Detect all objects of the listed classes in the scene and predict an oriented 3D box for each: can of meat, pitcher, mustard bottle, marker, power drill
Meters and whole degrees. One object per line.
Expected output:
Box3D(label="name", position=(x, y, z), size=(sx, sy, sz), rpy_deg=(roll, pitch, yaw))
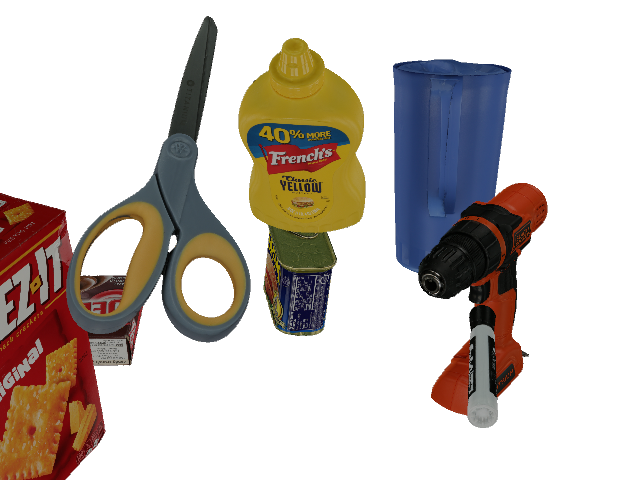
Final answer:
Box3D(label="can of meat", position=(-0.023, 0.033, 1.058), size=(0.057, 0.084, 0.102), rpy_deg=(-1, 33, -13))
Box3D(label="pitcher", position=(0.143, -0.084, 1.228), size=(0.149, 0.243, 0.145), rpy_deg=(-9, 19, -32))
Box3D(label="mustard bottle", position=(-0.014, -0.082, 0.830), size=(0.096, 0.058, 0.191), rpy_deg=(5, -35, 6))
Box3D(label="marker", position=(0.108, 0.080, 0.711), size=(0.020, 0.020, 0.121), rpy_deg=(0, 29, 9))
Box3D(label="power drill", position=(0.139, 0.059, 0.939), size=(0.057, 0.188, 0.184), rpy_deg=(21, 35, 31))

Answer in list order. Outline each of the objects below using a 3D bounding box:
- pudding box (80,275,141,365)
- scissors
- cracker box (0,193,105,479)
Box3D(label="pudding box", position=(-0.218, 0.071, 0.949), size=(0.113, 0.039, 0.090), rpy_deg=(-2, 33, 0))
Box3D(label="scissors", position=(-0.059, -0.030, 0.549), size=(0.096, 0.201, 0.016), rpy_deg=(27, -32, -1))
Box3D(label="cracker box", position=(-0.233, 0.100, 0.749), size=(0.072, 0.214, 0.164), rpy_deg=(13, 35, 21))
